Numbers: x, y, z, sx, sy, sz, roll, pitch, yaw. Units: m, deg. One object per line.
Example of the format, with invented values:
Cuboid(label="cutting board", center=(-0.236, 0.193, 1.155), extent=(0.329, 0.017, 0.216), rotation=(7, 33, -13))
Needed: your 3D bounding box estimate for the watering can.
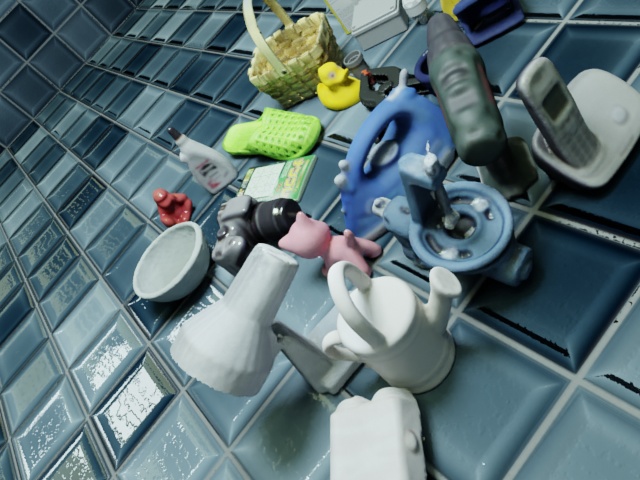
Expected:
Cuboid(label="watering can", center=(0.076, 0.087, 0.650), extent=(0.173, 0.195, 0.100), rotation=(-42, 39, 3))

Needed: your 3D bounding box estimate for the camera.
Cuboid(label="camera", center=(-0.107, -0.022, 0.977), extent=(0.136, 0.101, 0.143), rotation=(-12, 49, 34))

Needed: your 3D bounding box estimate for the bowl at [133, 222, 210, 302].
Cuboid(label="bowl", center=(-0.263, 0.053, 1.068), extent=(0.167, 0.075, 0.167), rotation=(-23, 44, 25))

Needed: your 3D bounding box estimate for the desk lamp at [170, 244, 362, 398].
Cuboid(label="desk lamp", center=(-0.051, 0.112, 0.722), extent=(0.203, 0.214, 0.117), rotation=(-49, 39, -5))

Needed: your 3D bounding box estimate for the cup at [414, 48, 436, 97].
Cuboid(label="cup", center=(0.209, -0.266, 0.921), extent=(0.091, 0.095, 0.117), rotation=(-25, 43, 22))

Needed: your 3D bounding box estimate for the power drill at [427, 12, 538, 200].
Cuboid(label="power drill", center=(0.205, -0.159, 0.741), extent=(0.075, 0.209, 0.229), rotation=(-25, 43, 23))

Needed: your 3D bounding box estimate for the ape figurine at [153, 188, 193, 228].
Cuboid(label="ape figurine", center=(-0.316, -0.072, 1.210), extent=(0.078, 0.092, 0.076), rotation=(-46, 39, -2))

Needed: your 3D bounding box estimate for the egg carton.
Cuboid(label="egg carton", center=(0.065, 0.238, 0.627), extent=(0.107, 0.070, 0.150), rotation=(-24, 44, 24))

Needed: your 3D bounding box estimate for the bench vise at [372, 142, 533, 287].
Cuboid(label="bench vise", center=(0.126, -0.025, 0.684), extent=(0.206, 0.220, 0.121), rotation=(-2, 55, 40))

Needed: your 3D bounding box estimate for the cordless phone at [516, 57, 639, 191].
Cuboid(label="cordless phone", center=(0.304, -0.162, 0.676), extent=(0.093, 0.186, 0.148), rotation=(22, 72, 48))

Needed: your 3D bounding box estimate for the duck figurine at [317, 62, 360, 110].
Cuboid(label="duck figurine", center=(0.028, -0.309, 1.122), extent=(0.104, 0.086, 0.077), rotation=(6, 61, 44))

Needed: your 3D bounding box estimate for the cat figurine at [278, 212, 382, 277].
Cuboid(label="cat figurine", center=(0.008, 0.003, 0.843), extent=(0.127, 0.118, 0.067), rotation=(0, 57, 41))

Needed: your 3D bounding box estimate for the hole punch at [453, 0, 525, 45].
Cuboid(label="hole punch", center=(0.281, -0.408, 0.984), extent=(0.108, 0.091, 0.101), rotation=(-24, 44, 24))

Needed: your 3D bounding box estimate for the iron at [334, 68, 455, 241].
Cuboid(label="iron", center=(0.093, -0.122, 0.859), extent=(0.258, 0.142, 0.118), rotation=(-53, 40, -10))

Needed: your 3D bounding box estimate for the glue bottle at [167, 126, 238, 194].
Cuboid(label="glue bottle", center=(-0.249, -0.170, 1.173), extent=(0.078, 0.174, 0.037), rotation=(-37, 40, 9))
